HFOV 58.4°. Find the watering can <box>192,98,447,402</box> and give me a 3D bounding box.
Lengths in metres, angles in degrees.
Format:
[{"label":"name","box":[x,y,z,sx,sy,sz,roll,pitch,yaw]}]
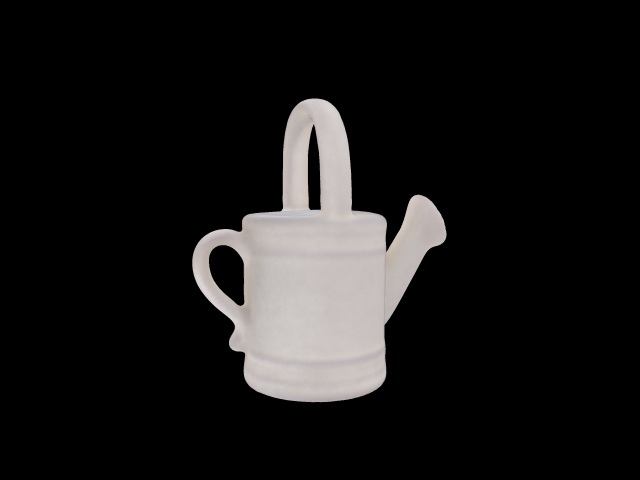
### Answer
[{"label":"watering can","box":[0.003,0.001,0.402,0.173,0.194,0.100,-4,6,-40]}]
